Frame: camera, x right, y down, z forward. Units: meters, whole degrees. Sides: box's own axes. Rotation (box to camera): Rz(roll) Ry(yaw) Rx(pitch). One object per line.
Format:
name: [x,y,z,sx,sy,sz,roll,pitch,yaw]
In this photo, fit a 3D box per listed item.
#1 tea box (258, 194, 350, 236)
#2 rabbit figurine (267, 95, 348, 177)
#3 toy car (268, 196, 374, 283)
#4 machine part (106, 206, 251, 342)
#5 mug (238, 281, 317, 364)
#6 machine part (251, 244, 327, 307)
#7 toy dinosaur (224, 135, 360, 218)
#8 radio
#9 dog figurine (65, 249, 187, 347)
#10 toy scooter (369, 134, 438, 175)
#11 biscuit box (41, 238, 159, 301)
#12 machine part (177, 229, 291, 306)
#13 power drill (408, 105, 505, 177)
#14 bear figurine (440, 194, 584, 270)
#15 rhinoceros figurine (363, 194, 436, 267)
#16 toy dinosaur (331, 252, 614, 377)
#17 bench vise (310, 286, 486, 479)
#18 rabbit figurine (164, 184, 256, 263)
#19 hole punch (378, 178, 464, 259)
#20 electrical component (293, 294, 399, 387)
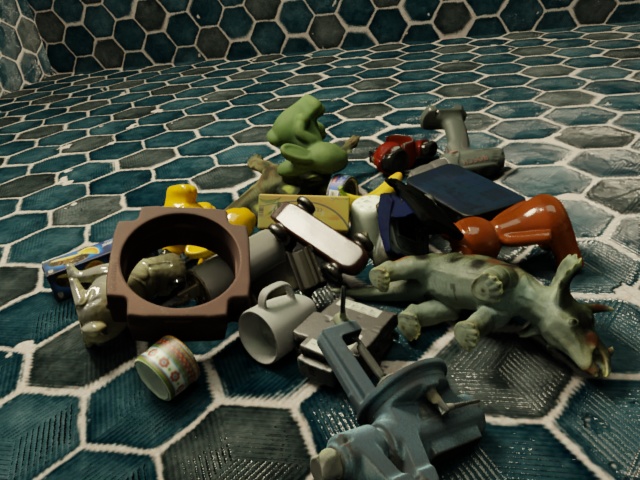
tea box: [-0.028,-0.046,1.023,0.170,0.068,0.098,3,-6,1]
rabbit figurine: [-0.021,-0.200,1.122,0.159,0.121,0.170,-32,64,-26]
toy car: [-0.002,-0.003,0.906,0.202,0.053,0.089,32,73,32]
machine part: [-0.207,0.050,0.808,0.201,0.087,0.201,1,53,-12]
mug: [-0.057,0.110,0.785,0.081,0.109,0.107,7,20,39]
machine part: [-0.059,0.068,0.856,0.139,0.084,0.039,-26,-16,16]
toy dinosaur: [-0.085,-0.115,1.181,0.471,0.104,0.199,-33,41,-19]
radio: [0.275,-0.072,1.048,0.131,0.073,0.230,-19,30,-17]
dog figurine: [-0.297,0.087,0.874,0.190,0.121,0.172,-13,41,-24]
toy scooter: [0.184,-0.216,1.317,0.184,0.075,0.135,-24,34,-32]
biscuit box: [-0.414,0.042,1.026,0.203,0.062,0.059,-24,34,-25]
machine part: [-0.144,0.048,0.935,0.243,0.079,0.079,-31,37,-35]
power drill: [0.291,-0.215,1.227,0.232,0.085,0.207,-5,50,-8]
bear figurine: [0.311,0.005,0.889,0.196,0.131,0.120,-24,27,8]
rhinoceros figurine: [0.150,-0.022,0.958,0.073,0.112,0.190,-15,30,49]
toy dinosaur: [0.211,0.071,0.778,0.192,0.131,0.405,-10,15,-38]
bench vise: [0.059,0.176,0.598,0.224,0.128,0.241,-14,47,-25]
rabbit figurine: [-0.207,-0.022,0.996,0.173,0.121,0.162,2,53,14]
hole punch: [0.149,-0.025,0.861,0.142,0.092,0.116,19,32,-36]
electrical component: [0.030,0.142,0.748,0.115,0.058,0.134,14,36,37]
